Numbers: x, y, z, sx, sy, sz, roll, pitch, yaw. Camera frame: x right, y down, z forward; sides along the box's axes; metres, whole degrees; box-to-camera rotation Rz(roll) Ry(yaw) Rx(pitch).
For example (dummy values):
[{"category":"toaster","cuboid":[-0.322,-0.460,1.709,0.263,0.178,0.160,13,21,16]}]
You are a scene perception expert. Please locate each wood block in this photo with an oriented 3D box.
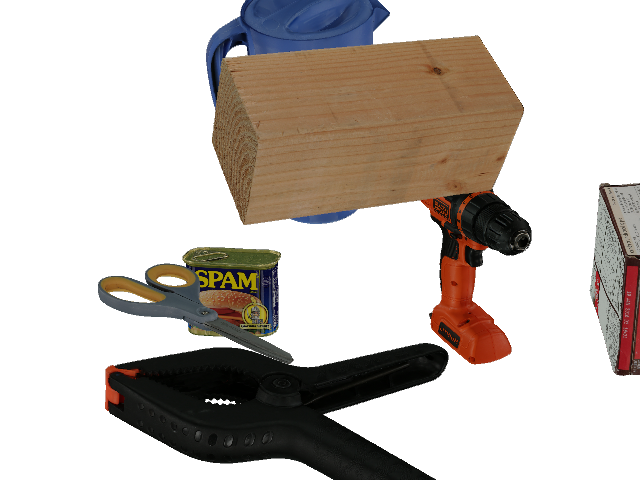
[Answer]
[{"category":"wood block","cuboid":[0.033,-0.085,0.799,0.205,0.091,0.090,-8,-38,-19]}]

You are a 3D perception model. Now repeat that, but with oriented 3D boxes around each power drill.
[{"category":"power drill","cuboid":[0.164,0.031,1.122,0.057,0.188,0.185,-12,25,-18]}]

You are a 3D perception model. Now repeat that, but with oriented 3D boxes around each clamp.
[{"category":"clamp","cuboid":[-0.017,0.093,0.620,0.210,0.036,0.164,9,24,7]}]

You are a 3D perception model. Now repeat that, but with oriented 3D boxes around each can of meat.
[{"category":"can of meat","cuboid":[-0.094,0.056,1.140,0.102,0.084,0.057,3,16,9]}]

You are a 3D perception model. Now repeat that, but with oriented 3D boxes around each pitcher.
[{"category":"pitcher","cuboid":[-0.018,-0.138,1.114,0.149,0.243,0.144,16,43,22]}]

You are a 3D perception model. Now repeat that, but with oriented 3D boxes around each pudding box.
[{"category":"pudding box","cuboid":[0.208,0.023,0.712,0.039,0.090,0.113,0,28,4]}]

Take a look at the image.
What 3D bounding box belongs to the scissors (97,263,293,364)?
[{"category":"scissors","cuboid":[-0.093,0.056,0.900,0.202,0.016,0.096,14,26,22]}]
